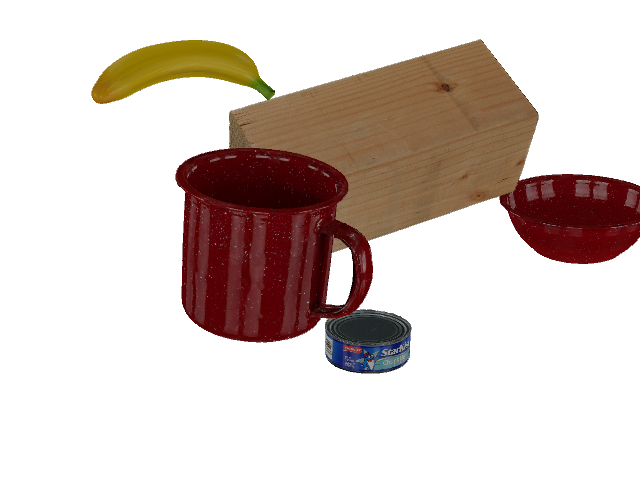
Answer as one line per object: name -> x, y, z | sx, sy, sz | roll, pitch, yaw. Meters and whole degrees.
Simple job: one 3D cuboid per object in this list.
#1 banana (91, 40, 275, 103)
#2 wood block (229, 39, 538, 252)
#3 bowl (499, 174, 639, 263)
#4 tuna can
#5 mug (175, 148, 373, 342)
banana -> -0.141, -0.172, 1.073 | 0.197, 0.070, 0.037 | -7, -39, -29
wood block -> 0.044, -0.065, 0.792 | 0.205, 0.091, 0.090 | -18, -33, -17
bowl -> 0.265, -0.019, 1.102 | 0.162, 0.055, 0.162 | -2, 23, 0
tuna can -> 0.047, 0.100, 1.057 | 0.086, 0.034, 0.086 | 0, 18, 0
mug -> -0.024, 0.006, 0.582 | 0.117, 0.081, 0.093 | 18, 27, 25
